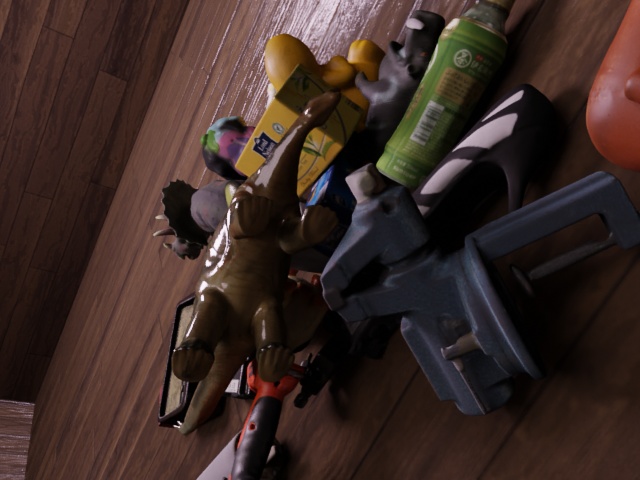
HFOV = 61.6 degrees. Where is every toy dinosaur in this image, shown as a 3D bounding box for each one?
[{"bbox_3d":[-0.084,0.061,0.559,0.199,0.105,0.471,-108,41,-66],"label":"toy dinosaur"},{"bbox_3d":[-0.143,-0.043,0.863,0.405,0.192,0.131,-10,68,59],"label":"toy dinosaur"}]

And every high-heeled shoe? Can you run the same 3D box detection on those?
[{"bbox_3d":[0.120,-0.055,0.543,0.249,0.086,0.145,-19,55,50],"label":"high-heeled shoe"}]

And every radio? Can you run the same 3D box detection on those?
[{"bbox_3d":[-0.224,0.212,0.976,0.131,0.073,0.229,-34,47,48],"label":"radio"}]

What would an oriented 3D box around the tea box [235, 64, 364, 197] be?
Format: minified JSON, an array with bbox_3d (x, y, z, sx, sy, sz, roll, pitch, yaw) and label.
[{"bbox_3d":[-0.031,-0.123,0.667,0.068,0.098,0.169,-62,9,-29],"label":"tea box"}]

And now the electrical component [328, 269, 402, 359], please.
[{"bbox_3d":[0.049,0.071,0.622,0.074,0.047,0.119,-57,34,23],"label":"electrical component"}]

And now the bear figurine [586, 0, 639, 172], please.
[{"bbox_3d":[0.251,-0.068,0.289,0.132,0.120,0.196,-61,33,11],"label":"bear figurine"}]

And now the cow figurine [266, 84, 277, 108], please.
[{"bbox_3d":[-0.041,-0.228,0.918,0.167,0.068,0.098,7,86,63],"label":"cow figurine"}]

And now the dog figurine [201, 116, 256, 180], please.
[{"bbox_3d":[-0.094,-0.144,0.862,0.108,0.191,0.219,-69,13,-7],"label":"dog figurine"}]

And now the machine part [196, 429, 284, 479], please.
[{"bbox_3d":[-0.122,0.330,0.736,0.243,0.079,0.079,-53,35,32],"label":"machine part"}]

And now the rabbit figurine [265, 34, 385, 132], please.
[{"bbox_3d":[-0.005,-0.208,0.742,0.122,0.173,0.162,-15,58,52],"label":"rabbit figurine"}]

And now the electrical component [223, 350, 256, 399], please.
[{"bbox_3d":[-0.108,0.175,0.819,0.115,0.058,0.134,-16,60,54],"label":"electrical component"}]

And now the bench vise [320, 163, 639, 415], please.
[{"bbox_3d":[0.130,0.013,0.407,0.241,0.129,0.223,-28,88,18],"label":"bench vise"}]

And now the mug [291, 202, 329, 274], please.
[{"bbox_3d":[-0.001,-0.002,0.686,0.080,0.107,0.110,-58,30,25],"label":"mug"}]

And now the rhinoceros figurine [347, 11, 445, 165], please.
[{"bbox_3d":[0.097,-0.182,0.655,0.112,0.073,0.190,27,98,62],"label":"rhinoceros figurine"}]

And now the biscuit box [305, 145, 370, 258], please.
[{"bbox_3d":[0.026,-0.054,0.642,0.059,0.063,0.203,-52,12,29],"label":"biscuit box"}]

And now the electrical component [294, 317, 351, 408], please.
[{"bbox_3d":[0.000,0.143,0.646,0.045,0.078,0.102,35,117,13],"label":"electrical component"}]

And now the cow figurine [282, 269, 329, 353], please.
[{"bbox_3d":[-0.046,0.097,0.705,0.127,0.085,0.195,-61,7,5],"label":"cow figurine"}]
